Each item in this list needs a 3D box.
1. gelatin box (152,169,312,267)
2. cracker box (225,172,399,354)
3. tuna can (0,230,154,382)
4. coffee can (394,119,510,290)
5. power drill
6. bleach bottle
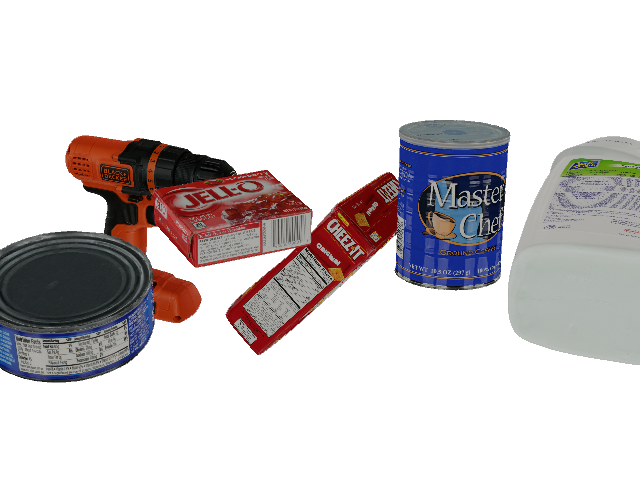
[{"bbox_3d":[-0.060,-0.017,0.725,0.089,0.030,0.073,-11,30,-25],"label":"gelatin box"},{"bbox_3d":[0.003,0.024,1.260,0.214,0.072,0.164,-44,-3,30],"label":"cracker box"},{"bbox_3d":[-0.125,0.031,0.525,0.086,0.034,0.086,1,32,-1],"label":"tuna can"},{"bbox_3d":[0.123,-0.036,1.009,0.103,0.140,0.103,1,17,0],"label":"coffee can"},{"bbox_3d":[-0.165,-0.012,1.079,0.185,0.188,0.057,12,30,22],"label":"power drill"},{"bbox_3d":[0.184,-0.013,0.664,0.103,0.068,0.250,8,25,17],"label":"bleach bottle"}]
